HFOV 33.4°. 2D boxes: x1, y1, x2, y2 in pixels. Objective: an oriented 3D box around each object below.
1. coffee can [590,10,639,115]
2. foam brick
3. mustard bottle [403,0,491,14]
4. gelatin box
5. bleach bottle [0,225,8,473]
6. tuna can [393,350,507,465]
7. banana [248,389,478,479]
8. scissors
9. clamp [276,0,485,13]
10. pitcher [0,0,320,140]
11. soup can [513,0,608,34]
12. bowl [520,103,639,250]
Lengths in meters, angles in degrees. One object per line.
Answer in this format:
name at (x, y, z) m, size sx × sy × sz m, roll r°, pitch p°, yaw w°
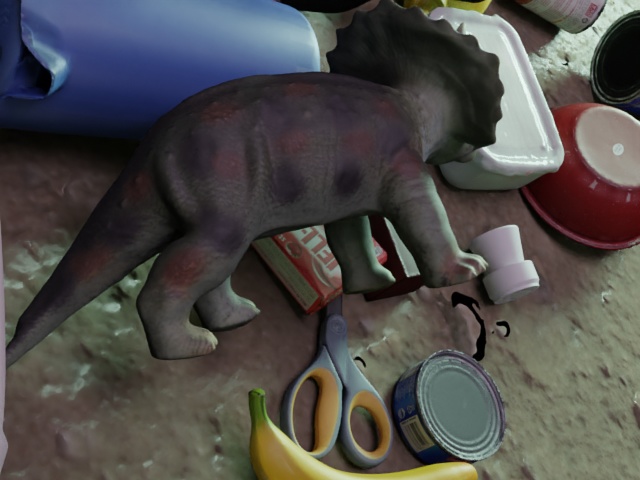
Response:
coffee can at (0.375, -0.174, 1.138) m, size 0.140 × 0.103 × 0.103 m, roll 15°, pitch 57°, yaw -30°
foam brick at (0.056, 0.001, 0.831) m, size 0.052 × 0.051 × 0.078 m, roll -9°, pitch 71°, yaw -40°
mustard bottle at (0.126, -0.258, 1.026) m, size 0.096 × 0.058 × 0.191 m, roll 31°, pitch 49°, yaw 3°
gelatin box at (-0.005, 0.001, 0.786) m, size 0.073 × 0.030 × 0.089 m, roll -32°, pitch 76°, yaw -37°
bleach bottle at (-0.225, 0.051, 0.583) m, size 0.102 × 0.068 × 0.251 m, roll 5°, pitch 65°, yaw -32°
tuna can at (0.097, 0.128, 0.800) m, size 0.086 × 0.034 × 0.086 m, roll 18°, pitch 55°, yaw -28°
banana at (0.025, 0.161, 0.712) m, size 0.197 × 0.037 × 0.069 m, roll 25°, pitch 92°, yaw -31°
scissors at (0.024, 0.081, 0.784) m, size 0.096 × 0.016 × 0.201 m, roll 32°, pitch 51°, yaw -16°
clamp at (0.051, -0.230, 0.902) m, size 0.164 × 0.210 × 0.036 m, roll 55°, pitch 21°, yaw -62°
pitcher at (-0.127, -0.134, 0.729) m, size 0.242 × 0.145 × 0.149 m, roll 5°, pitch 75°, yaw -40°
soup can at (0.242, -0.266, 1.114) m, size 0.102 × 0.069 × 0.068 m, roll 22°, pitch 54°, yaw -27°
bowl at (0.265, -0.073, 1.002) m, size 0.162 × 0.055 × 0.162 m, roll 9°, pitch 59°, yaw -15°
